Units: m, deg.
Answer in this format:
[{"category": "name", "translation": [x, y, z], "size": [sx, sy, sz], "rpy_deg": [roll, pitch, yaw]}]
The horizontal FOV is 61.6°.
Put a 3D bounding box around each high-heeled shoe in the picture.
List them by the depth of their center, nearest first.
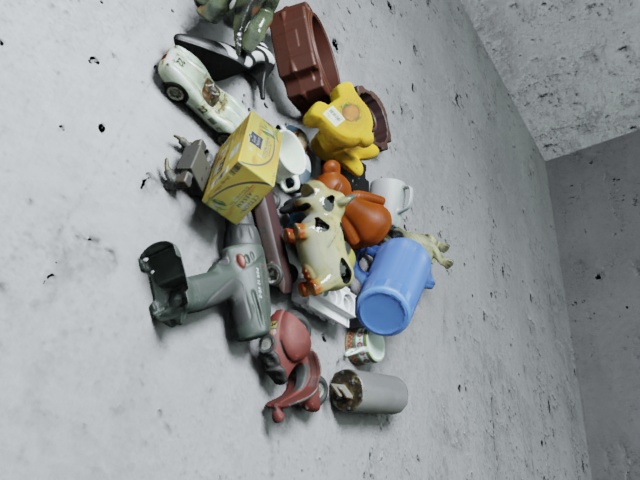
[{"category": "high-heeled shoe", "translation": [-0.164, -0.346, 0.957], "size": [0.248, 0.086, 0.145], "rpy_deg": [22, 55, -56]}]

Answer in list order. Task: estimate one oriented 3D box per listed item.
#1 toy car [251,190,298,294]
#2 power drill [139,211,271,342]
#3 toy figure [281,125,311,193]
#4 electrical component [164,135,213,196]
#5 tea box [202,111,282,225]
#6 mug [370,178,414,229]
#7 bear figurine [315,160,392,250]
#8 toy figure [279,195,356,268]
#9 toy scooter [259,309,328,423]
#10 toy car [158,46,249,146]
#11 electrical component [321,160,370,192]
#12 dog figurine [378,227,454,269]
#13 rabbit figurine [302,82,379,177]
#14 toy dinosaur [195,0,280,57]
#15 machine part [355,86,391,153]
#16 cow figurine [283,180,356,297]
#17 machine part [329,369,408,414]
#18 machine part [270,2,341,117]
[{"category": "toy car", "translation": [-0.088, -0.004, 0.920], "size": [0.089, 0.053, 0.202], "rpy_deg": [10, 67, -76]}, {"category": "power drill", "translation": [-0.157, 0.040, 0.785], "size": [0.207, 0.086, 0.232], "rpy_deg": [4, 70, -62]}, {"category": "toy figure", "translation": [-0.047, -0.166, 1.060], "size": [0.064, 0.058, 0.154], "rpy_deg": [85, 3, -63]}, {"category": "electrical component", "translation": [-0.200, -0.113, 0.822], "size": [0.078, 0.045, 0.102], "rpy_deg": [74, 21, -56]}, {"category": "tea box", "translation": [-0.117, -0.115, 0.831], "size": [0.068, 0.098, 0.170], "rpy_deg": [36, 31, -23]}, {"category": "mug", "translation": [0.164, -0.079, 1.227], "size": [0.080, 0.110, 0.107], "rpy_deg": [24, 68, -52]}, {"category": "bear figurine", "translation": [0.047, -0.067, 1.091], "size": [0.195, 0.132, 0.120], "rpy_deg": [33, 81, -20]}, {"category": "toy figure", "translation": [-0.003, -0.001, 1.007], "size": [0.082, 0.089, 0.180], "rpy_deg": [-49, 118, -39]}, {"category": "toy scooter", "translation": [-0.051, 0.208, 0.851], "size": [0.135, 0.075, 0.183], "rpy_deg": [-35, 109, -56]}, {"category": "toy car", "translation": [-0.182, -0.229, 0.890], "size": [0.201, 0.056, 0.073], "rpy_deg": [42, 42, -36]}, {"category": "electrical component", "translation": [0.061, -0.131, 1.198], "size": [0.134, 0.058, 0.115], "rpy_deg": [30, 52, -45]}, {"category": "dog figurine", "translation": [0.220, 0.007, 1.339], "size": [0.190, 0.121, 0.172], "rpy_deg": [37, 10, -18]}, {"category": "rabbit figurine", "translation": [0.043, -0.209, 1.084], "size": [0.162, 0.173, 0.122], "rpy_deg": [39, 64, -6]}, {"category": "toy dinosaur", "translation": [-0.119, -0.449, 0.916], "size": [0.131, 0.192, 0.405], "rpy_deg": [17, 29, -35]}, {"category": "machine part", "translation": [0.114, -0.300, 1.360], "size": [0.179, 0.056, 0.179], "rpy_deg": [28, 53, -46]}, {"category": "cow figurine", "translation": [0.008, -0.009, 0.915], "size": [0.127, 0.085, 0.195], "rpy_deg": [-11, 83, -30]}, {"category": "machine part", "translation": [0.096, 0.289, 1.020], "size": [0.243, 0.079, 0.079], "rpy_deg": [23, 56, -48]}, {"category": "machine part", "translation": [-0.023, -0.367, 1.116], "size": [0.201, 0.087, 0.201], "rpy_deg": [31, 47, -70]}]
